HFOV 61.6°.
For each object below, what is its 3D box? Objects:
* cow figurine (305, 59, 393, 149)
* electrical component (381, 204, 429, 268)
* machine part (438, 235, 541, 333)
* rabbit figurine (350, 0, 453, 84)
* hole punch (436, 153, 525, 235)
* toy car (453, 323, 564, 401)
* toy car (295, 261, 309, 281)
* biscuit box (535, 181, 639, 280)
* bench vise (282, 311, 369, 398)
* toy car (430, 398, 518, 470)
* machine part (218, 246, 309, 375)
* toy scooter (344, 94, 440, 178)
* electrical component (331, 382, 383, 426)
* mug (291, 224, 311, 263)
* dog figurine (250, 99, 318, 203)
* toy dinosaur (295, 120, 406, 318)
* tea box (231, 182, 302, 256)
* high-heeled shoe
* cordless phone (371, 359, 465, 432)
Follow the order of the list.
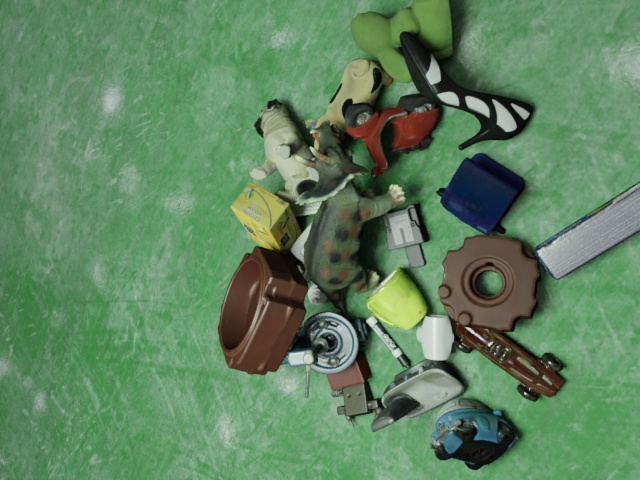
[{"bbox_3d":[0.049,-0.241,0.997,0.086,0.127,0.194,34,106,21],"label":"cow figurine"},{"bbox_3d":[0.163,-0.004,1.013,0.075,0.047,0.119,-11,89,27],"label":"electrical component"},{"bbox_3d":[0.293,0.074,0.931,0.180,0.056,0.179,-5,75,21],"label":"machine part"},{"bbox_3d":[0.143,-0.363,0.948,0.170,0.121,0.158,-7,115,11],"label":"rabbit figurine"},{"bbox_3d":[0.277,-0.078,0.930,0.142,0.092,0.115,35,113,14],"label":"hole punch"},{"bbox_3d":[0.332,0.203,0.954,0.202,0.053,0.089,38,107,18],"label":"toy car"},{"bbox_3d":[-0.097,0.097,1.131,0.202,0.073,0.056,-28,80,25],"label":"toy car"},{"bbox_3d":[0.450,-0.015,0.868,0.203,0.059,0.063,-38,81,23],"label":"biscuit box"},{"bbox_3d":[-0.022,0.204,1.028,0.224,0.240,0.128,-6,90,10],"label":"bench vise"},{"bbox_3d":[0.263,0.339,0.967,0.109,0.161,0.103,-57,28,27],"label":"toy car"},{"bbox_3d":[-0.113,0.127,0.993,0.201,0.087,0.201,-62,27,14],"label":"machine part"},{"bbox_3d":[0.133,-0.186,0.965,0.184,0.075,0.135,-13,112,-16],"label":"toy scooter"},{"bbox_3d":[0.078,0.332,1.093,0.102,0.045,0.078,-26,56,23],"label":"electrical component"},{"bbox_3d":[-0.002,-0.003,1.063,0.081,0.109,0.107,36,97,20],"label":"mug"},{"bbox_3d":[-0.050,-0.177,1.066,0.121,0.191,0.172,-26,129,24],"label":"dog figurine"},{"bbox_3d":[0.028,0.002,0.957,0.131,0.192,0.404,34,125,46],"label":"toy dinosaur"},{"bbox_3d":[-0.099,-0.033,1.062,0.098,0.169,0.068,30,76,21],"label":"tea box"},{"bbox_3d":[0.246,-0.264,0.891,0.145,0.086,0.248,-33,104,3],"label":"high-heeled shoe"},{"bbox_3d":[0.168,0.282,0.966,0.146,0.184,0.089,-36,76,24],"label":"cordless phone"}]
